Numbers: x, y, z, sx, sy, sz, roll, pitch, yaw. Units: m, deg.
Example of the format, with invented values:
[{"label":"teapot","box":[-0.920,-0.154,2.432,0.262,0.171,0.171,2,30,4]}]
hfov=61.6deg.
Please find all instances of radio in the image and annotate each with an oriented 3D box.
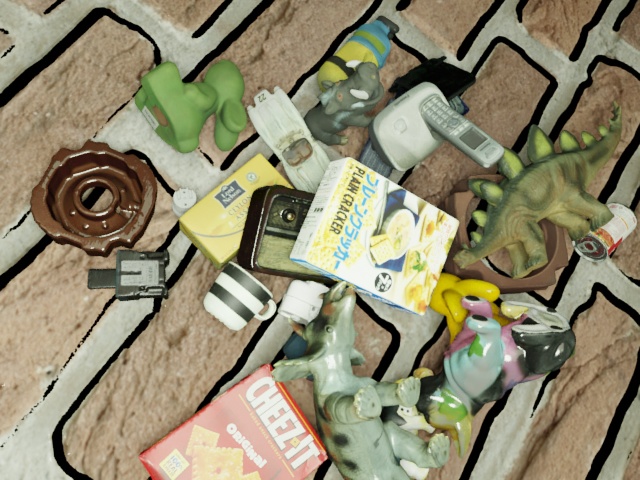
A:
[{"label":"radio","box":[-0.002,-0.002,0.825,0.229,0.073,0.131,11,88,-28]}]

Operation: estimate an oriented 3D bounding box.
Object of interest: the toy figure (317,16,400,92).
[{"label":"toy figure","box":[0.068,-0.324,0.967,0.089,0.082,0.180,29,77,15]}]

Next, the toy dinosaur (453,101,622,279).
[{"label":"toy dinosaur","box":[0.375,-0.087,0.873,0.471,0.105,0.198,-29,80,-23]}]

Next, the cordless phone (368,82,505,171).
[{"label":"cordless phone","box":[0.181,-0.150,0.845,0.146,0.088,0.184,-38,64,-19]}]

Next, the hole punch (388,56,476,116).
[{"label":"hole punch","box":[0.210,-0.264,0.989,0.142,0.092,0.116,-37,56,-16]}]

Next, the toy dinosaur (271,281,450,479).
[{"label":"toy dinosaur","box":[0.060,0.266,0.732,0.131,0.192,0.404,-29,104,-37]}]

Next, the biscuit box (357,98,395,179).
[{"label":"biscuit box","box":[0.104,-0.147,0.937,0.063,0.059,0.202,28,72,-3]}]

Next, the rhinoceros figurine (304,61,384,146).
[{"label":"rhinoceros figurine","box":[0.039,-0.223,0.880,0.112,0.190,0.073,8,69,-30]}]

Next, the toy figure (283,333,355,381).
[{"label":"toy figure","box":[0.014,0.201,0.824,0.154,0.064,0.058,41,36,-4]}]

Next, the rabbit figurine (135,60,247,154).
[{"label":"rabbit figurine","box":[-0.183,-0.226,0.865,0.170,0.121,0.159,-39,91,-27]}]

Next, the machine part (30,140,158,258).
[{"label":"machine part","box":[-0.337,-0.061,0.817,0.179,0.056,0.179,4,74,-13]}]

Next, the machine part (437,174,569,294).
[{"label":"machine part","box":[0.313,-0.008,0.934,0.201,0.087,0.201,-2,75,-12]}]

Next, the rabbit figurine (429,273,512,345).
[{"label":"rabbit figurine","box":[0.227,0.123,0.860,0.122,0.162,0.173,-32,66,-7]}]

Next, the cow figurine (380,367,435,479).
[{"label":"cow figurine","box":[0.124,0.275,0.827,0.098,0.068,0.167,12,73,-5]}]

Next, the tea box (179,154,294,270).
[{"label":"tea box","box":[-0.128,-0.044,0.853,0.098,0.068,0.169,45,72,1]}]

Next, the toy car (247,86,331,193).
[{"label":"toy car","box":[-0.042,-0.156,0.883,0.073,0.056,0.201,-33,98,11]}]

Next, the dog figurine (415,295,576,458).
[{"label":"dog figurine","box":[0.235,0.194,0.747,0.192,0.108,0.219,9,110,1]}]

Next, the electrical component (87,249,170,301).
[{"label":"electrical component","box":[-0.286,0.052,0.802,0.119,0.048,0.075,4,74,-14]}]
